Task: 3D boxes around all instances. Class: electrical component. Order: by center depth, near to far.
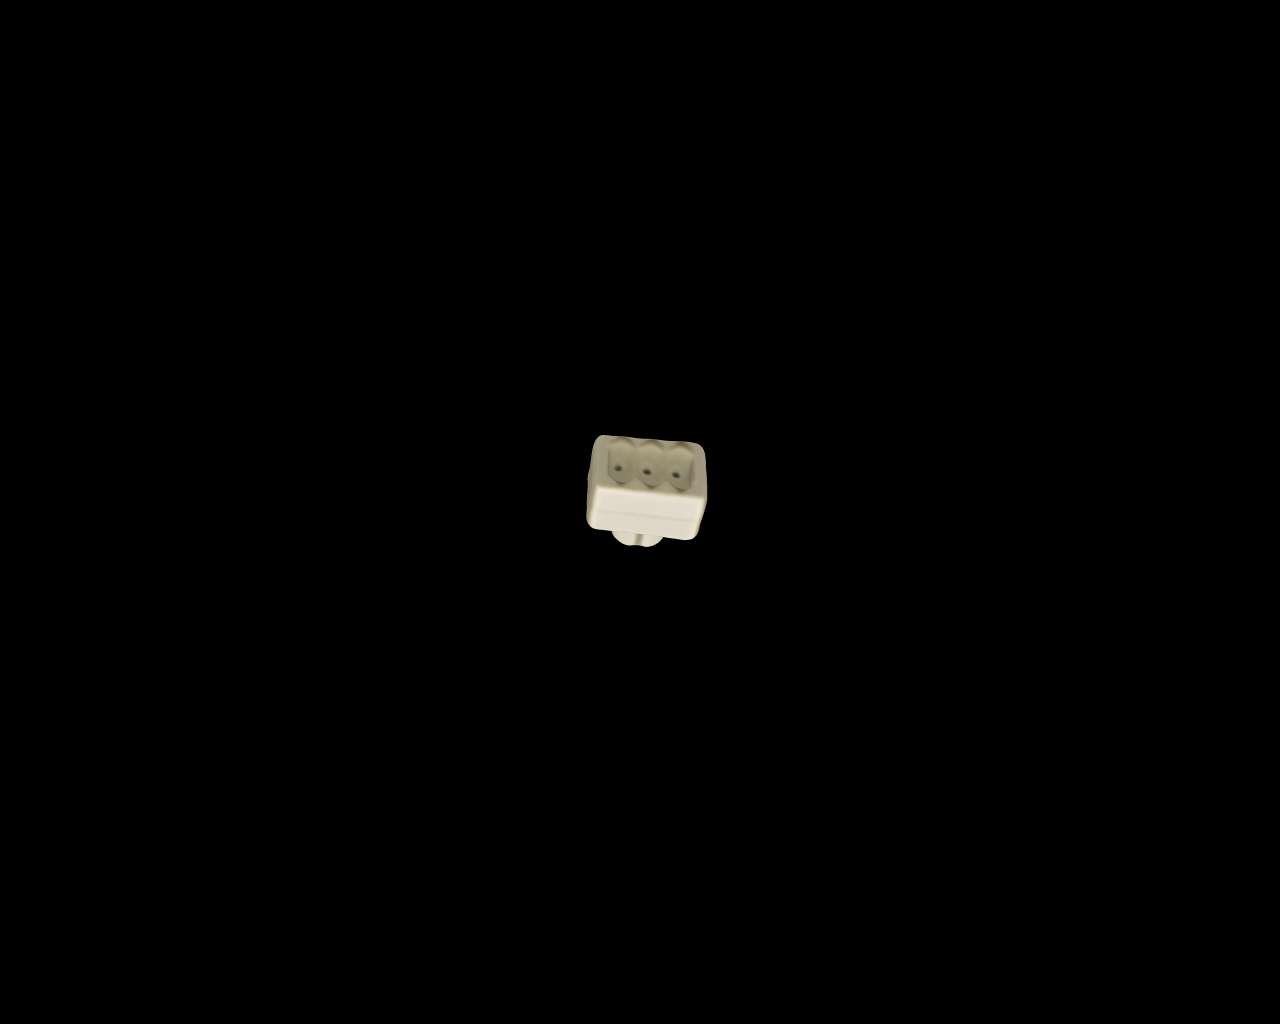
[{"bbox_3d":[0.001,-0.003,0.650,0.066,0.047,0.076,6,-43,-7],"label":"electrical component"}]
